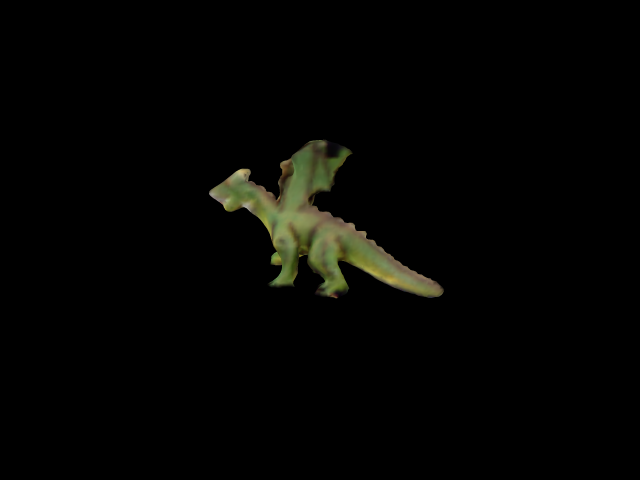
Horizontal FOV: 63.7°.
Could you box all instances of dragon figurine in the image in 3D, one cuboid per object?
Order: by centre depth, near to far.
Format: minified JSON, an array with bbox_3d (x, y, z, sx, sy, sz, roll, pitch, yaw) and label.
[{"bbox_3d":[0.003,-0.043,0.850,0.410,0.240,0.123,5,12,20],"label":"dragon figurine"}]
